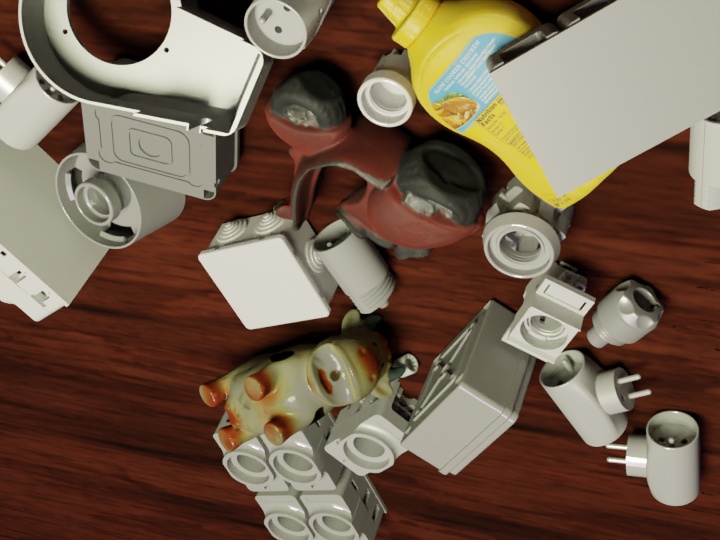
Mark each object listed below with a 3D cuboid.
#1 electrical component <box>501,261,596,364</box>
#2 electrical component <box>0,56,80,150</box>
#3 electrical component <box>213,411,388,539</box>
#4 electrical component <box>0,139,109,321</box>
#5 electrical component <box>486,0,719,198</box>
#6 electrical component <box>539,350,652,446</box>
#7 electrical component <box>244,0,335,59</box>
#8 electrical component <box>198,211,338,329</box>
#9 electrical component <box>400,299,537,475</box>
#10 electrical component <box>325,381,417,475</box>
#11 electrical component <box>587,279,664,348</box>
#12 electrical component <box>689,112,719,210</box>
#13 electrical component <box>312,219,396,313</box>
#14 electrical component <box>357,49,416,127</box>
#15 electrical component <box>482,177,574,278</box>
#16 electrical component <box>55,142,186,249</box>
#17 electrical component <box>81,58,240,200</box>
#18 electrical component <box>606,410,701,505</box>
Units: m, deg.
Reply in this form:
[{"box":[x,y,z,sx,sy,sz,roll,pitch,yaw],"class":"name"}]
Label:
[{"box":[0.150,0.031,0.846,0.042,0.063,0.081,27,135,-1],"class":"electrical component"},{"box":[-0.275,-0.147,0.871,0.079,0.044,0.077,43,132,-18],"class":"electrical component"},{"box":[-0.060,0.212,1.104,0.105,0.060,0.186,-7,128,28],"class":"electrical component"},{"box":[-0.311,-0.057,0.926,0.060,0.105,0.186,-27,117,38],"class":"electrical component"},{"box":[0.163,-0.124,0.656,0.150,0.061,0.089,-29,106,12],"class":"electrical component"},{"box":[0.205,0.104,0.905,0.079,0.044,0.077,-20,121,35],"class":"electrical component"},{"box":[-0.037,-0.191,0.708,0.043,0.077,0.079,28,136,-3],"class":"electrical component"},{"box":[-0.074,-0.002,0.919,0.100,0.048,0.099,-11,126,30],"class":"electrical component"},{"box":[0.094,0.099,0.901,0.056,0.108,0.108,32,135,-5],"class":"electrical component"},{"box":[0.014,0.153,1.022,0.050,0.055,0.089,39,133,-14],"class":"electrical component"},{"box":[0.204,0.039,0.846,0.043,0.043,0.062,32,136,-8],"class":"electrical component"},{"box":[0.244,-0.076,0.723,0.043,0.043,0.081,4,132,19],"class":"electrical component"},{"box":[0.000,0.000,0.894,0.043,0.043,0.081,-16,123,33],"class":"electrical component"},{"box":[0.023,-0.130,0.761,0.040,0.046,0.040,12,134,12],"class":"electrical component"},{"box":[0.124,-0.031,0.804,0.058,0.057,0.078,35,134,-11],"class":"electrical component"},{"box":[-0.207,-0.068,0.919,0.099,0.064,0.099,16,126,23],"class":"electrical component"},{"box":[-0.153,-0.112,0.844,0.113,0.057,0.078,16,135,8],"class":"electrical component"},{"box":[0.255,0.162,0.938,0.079,0.044,0.077,2,131,21],"class":"electrical component"}]
